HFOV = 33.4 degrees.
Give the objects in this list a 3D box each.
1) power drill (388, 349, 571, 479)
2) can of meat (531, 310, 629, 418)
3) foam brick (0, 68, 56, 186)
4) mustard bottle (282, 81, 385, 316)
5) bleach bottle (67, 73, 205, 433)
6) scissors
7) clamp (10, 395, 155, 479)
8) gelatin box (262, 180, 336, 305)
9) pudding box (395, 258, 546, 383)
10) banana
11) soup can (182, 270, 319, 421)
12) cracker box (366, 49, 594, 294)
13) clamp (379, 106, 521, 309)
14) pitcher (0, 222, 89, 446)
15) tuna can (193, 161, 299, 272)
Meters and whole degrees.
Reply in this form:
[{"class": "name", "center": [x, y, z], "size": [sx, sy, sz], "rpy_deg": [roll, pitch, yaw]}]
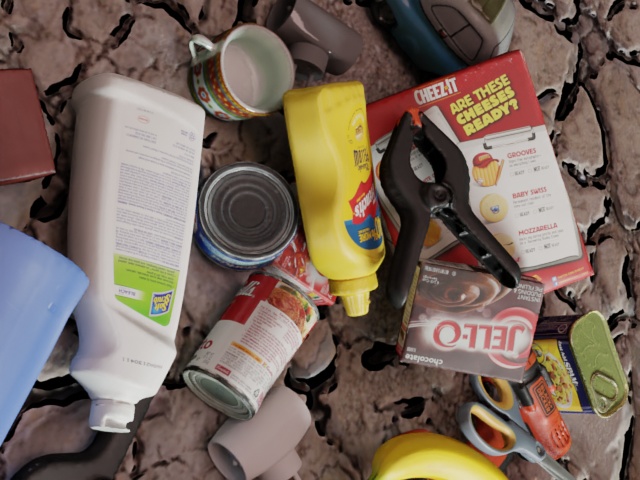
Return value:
[{"class": "power drill", "center": [0.146, 0.164, 0.997], "size": [0.187, 0.057, 0.184], "rpy_deg": [-35, 102, -34]}, {"class": "can of meat", "center": [0.246, 0.124, 1.060], "size": [0.057, 0.084, 0.102], "rpy_deg": [-27, 100, -36]}, {"class": "foam brick", "center": [-0.228, -0.078, 0.752], "size": [0.051, 0.053, 0.078], "rpy_deg": [-15, 94, -37]}, {"class": "mustard bottle", "center": [0.017, -0.032, 0.876], "size": [0.096, 0.058, 0.191], "rpy_deg": [-26, 109, -66]}, {"class": "bleach bottle", "center": [-0.145, 0.012, 0.782], "size": [0.102, 0.068, 0.251], "rpy_deg": [16, 70, -36]}, {"class": "scissors", "center": [0.190, 0.173, 0.980], "size": [0.201, 0.016, 0.096], "rpy_deg": [27, 50, -39]}, {"class": "clamp", "center": [-0.163, 0.179, 0.776], "size": [0.209, 0.036, 0.164], "rpy_deg": [-15, 89, -38]}, {"class": "gelatin box", "center": [-0.006, 0.001, 0.921], "size": [0.073, 0.030, 0.089], "rpy_deg": [36, 64, -28]}, {"class": "pudding box", "center": [0.128, 0.068, 0.919], "size": [0.113, 0.039, 0.090], "rpy_deg": [11, 99, -4]}, {"class": "banana", "center": [0.113, 0.206, 0.910], "size": [0.197, 0.037, 0.069], "rpy_deg": [23, 82, -30]}, {"class": "soup can", "center": [-0.055, 0.084, 0.851], "size": [0.068, 0.069, 0.102], "rpy_deg": [47, 60, -23]}, {"class": "cracker box", "center": [0.132, -0.042, 0.964], "size": [0.164, 0.072, 0.214], "rpy_deg": [-20, 97, -3]}, {"class": "clamp", "center": [0.103, -0.027, 0.885], "size": [0.120, 0.039, 0.171], "rpy_deg": [3, 73, -24]}, {"class": "pitcher", "center": [-0.258, 0.097, 0.658], "size": [0.149, 0.145, 0.242], "rpy_deg": [27, 71, -15]}, {"class": "tuna can", "center": [-0.061, -0.020, 0.863], "size": [0.086, 0.034, 0.086], "rpy_deg": [5, 73, -15]}]
